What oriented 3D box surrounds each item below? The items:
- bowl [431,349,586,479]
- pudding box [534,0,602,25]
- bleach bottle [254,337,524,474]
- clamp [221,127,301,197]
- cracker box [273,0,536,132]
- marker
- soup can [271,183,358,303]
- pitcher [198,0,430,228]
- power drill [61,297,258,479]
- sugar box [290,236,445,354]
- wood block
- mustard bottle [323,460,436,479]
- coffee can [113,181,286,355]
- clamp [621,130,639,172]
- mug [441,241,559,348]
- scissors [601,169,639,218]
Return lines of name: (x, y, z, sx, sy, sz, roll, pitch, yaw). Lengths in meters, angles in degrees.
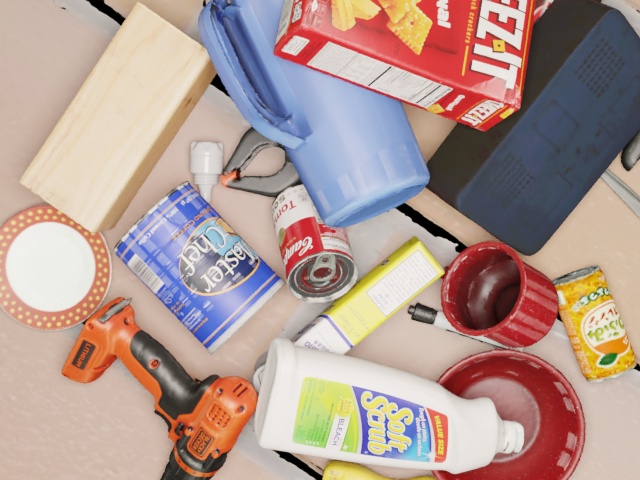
bowl: (0.179, 0.185, 1.065, 0.162, 0.055, 0.162, 0, 93, 3)
pudding box: (0.226, -0.235, 1.027, 0.089, 0.039, 0.113, 19, 93, -35)
bleach bottle: (0.071, 0.160, 0.993, 0.250, 0.068, 0.102, 10, 102, -12)
clamp: (-0.023, -0.103, 1.069, 0.171, 0.039, 0.120, -16, 79, 2)
cracker box: (0.081, -0.209, 0.930, 0.213, 0.072, 0.164, 17, 72, -18)
marker: (0.147, 0.089, 1.079, 0.121, 0.020, 0.020, 18, 94, 2)
soup can: (-0.007, 0.001, 1.033, 0.068, 0.102, 0.068, -8, 136, -8)
pitcher: (-0.002, -0.137, 0.984, 0.149, 0.145, 0.243, -24, 82, 3)
power drill: (-0.165, 0.160, 1.061, 0.188, 0.057, 0.185, 38, 125, 7)
sugar box: (0.039, 0.068, 1.047, 0.176, 0.093, 0.048, -37, 91, 4)
wood block: (-0.192, -0.118, 1.049, 0.090, 0.091, 0.206, 35, 94, -1)
mustard bottle: (0.092, 0.284, 1.074, 0.191, 0.058, 0.096, 9, 91, 3)
coffee can: (-0.118, 0.027, 1.048, 0.103, 0.103, 0.140, -44, 90, 4)
clamp: (0.367, -0.165, 1.045, 0.164, 0.036, 0.210, -9, 92, 5)
mug: (0.169, 0.054, 1.037, 0.117, 0.081, 0.093, 21, 87, 44)
scissors: (0.338, 0.011, 1.067, 0.202, 0.016, 0.096, 30, 94, 1)
